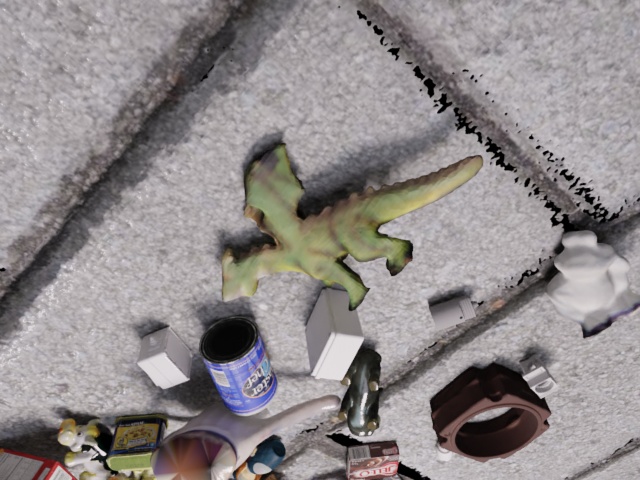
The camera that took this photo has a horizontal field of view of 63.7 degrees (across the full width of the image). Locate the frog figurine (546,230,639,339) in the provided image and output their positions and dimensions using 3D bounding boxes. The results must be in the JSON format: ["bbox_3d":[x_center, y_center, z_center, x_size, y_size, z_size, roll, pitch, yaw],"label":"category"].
[{"bbox_3d":[0.441,0.060,0.859,0.136,0.124,0.160,-32,86,27],"label":"frog figurine"}]

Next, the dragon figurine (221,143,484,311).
[{"bbox_3d":[0.002,-0.037,0.730,0.241,0.125,0.405,36,114,-18],"label":"dragon figurine"}]

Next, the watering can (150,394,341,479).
[{"bbox_3d":[-0.145,0.345,0.914,0.346,0.225,0.104,-17,90,14],"label":"watering can"}]
